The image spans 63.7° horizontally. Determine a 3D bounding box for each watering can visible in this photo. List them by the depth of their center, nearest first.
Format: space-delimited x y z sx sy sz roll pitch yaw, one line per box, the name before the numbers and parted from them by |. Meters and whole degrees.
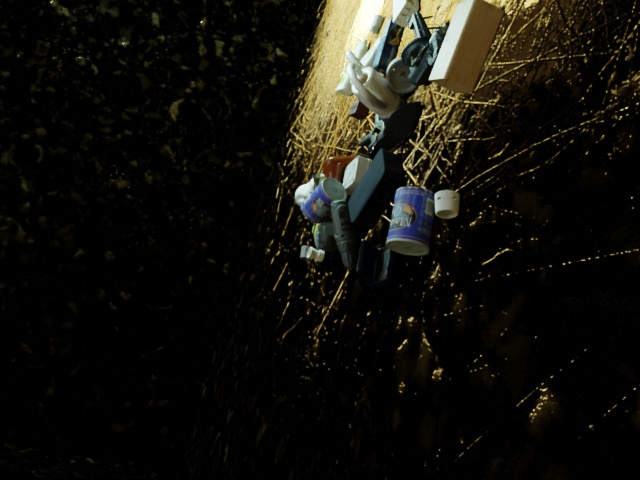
watering can | 0.172 -0.513 1.706 0.102 0.222 0.356 -41 28 25

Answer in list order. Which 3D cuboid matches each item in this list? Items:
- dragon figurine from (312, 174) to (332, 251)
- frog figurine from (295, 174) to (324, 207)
dragon figurine | 0.006 -0.102 2.033 0.238 0.122 0.419 103 179 -63
frog figurine | -0.041 -0.213 2.212 0.140 0.123 0.156 -62 -9 -53
